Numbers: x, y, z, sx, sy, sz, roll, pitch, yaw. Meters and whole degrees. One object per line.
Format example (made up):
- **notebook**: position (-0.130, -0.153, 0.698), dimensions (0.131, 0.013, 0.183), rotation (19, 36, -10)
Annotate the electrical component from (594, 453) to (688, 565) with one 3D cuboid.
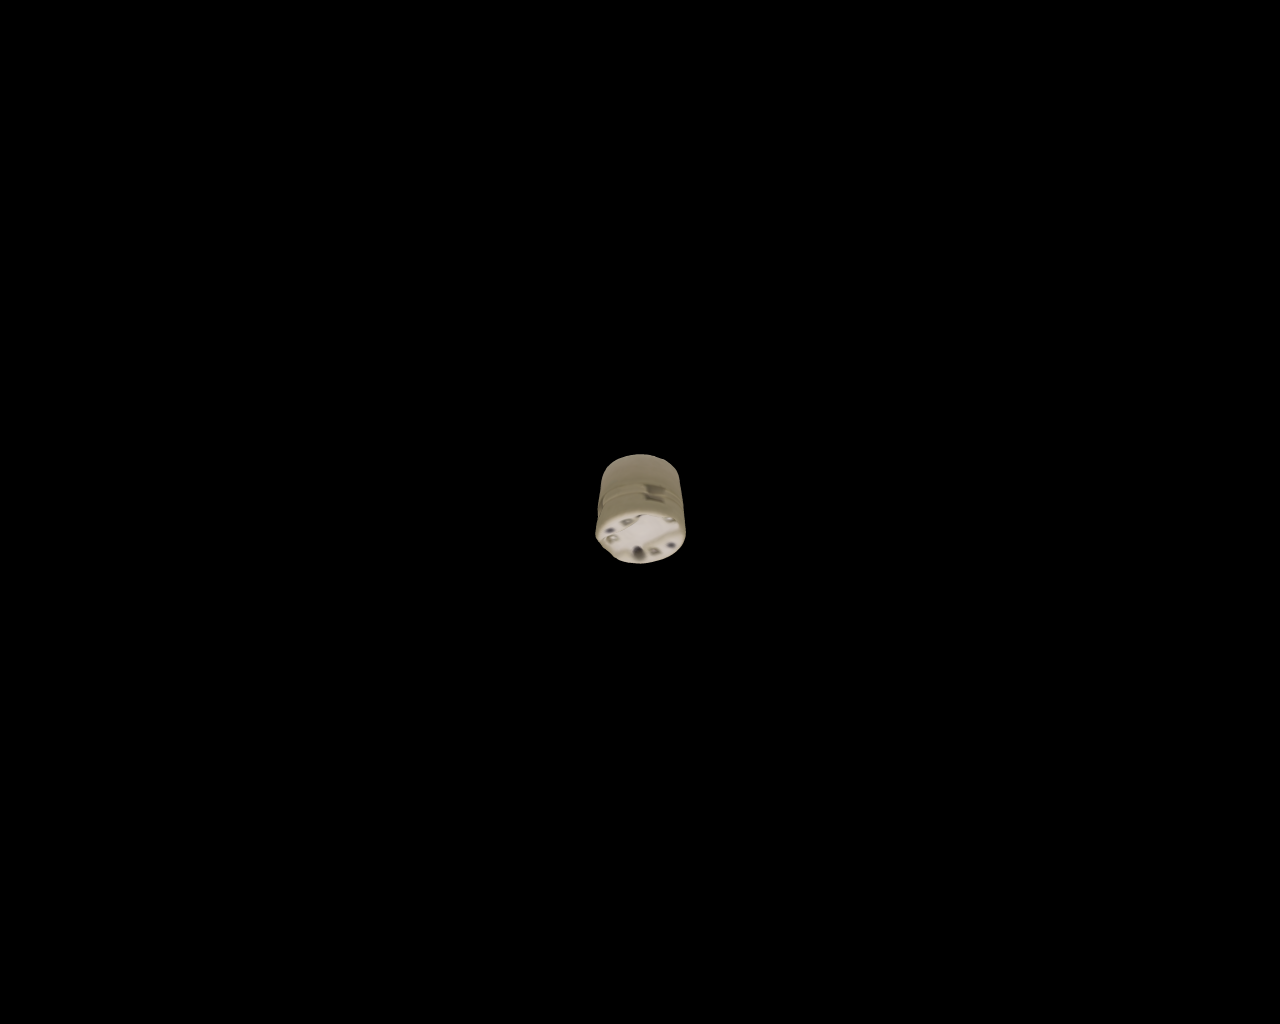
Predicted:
- **electrical component**: position (0.001, -0.003, 0.650), dimensions (0.055, 0.047, 0.055), rotation (0, -37, 0)
